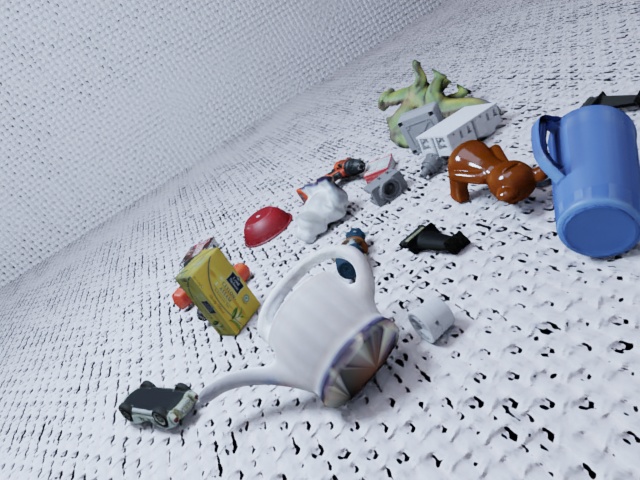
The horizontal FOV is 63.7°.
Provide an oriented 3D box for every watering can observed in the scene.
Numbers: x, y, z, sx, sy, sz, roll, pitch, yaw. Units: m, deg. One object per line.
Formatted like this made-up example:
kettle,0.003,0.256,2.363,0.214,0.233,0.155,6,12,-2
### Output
watering can,-0.025,0.168,0.789,0.227,0.102,0.349,36,85,38

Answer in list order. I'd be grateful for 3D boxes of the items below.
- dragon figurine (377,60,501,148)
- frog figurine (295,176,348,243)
dragon figurine,0.300,-0.364,1.475,0.240,0.121,0.418,-54,44,16
frog figurine,0.004,-0.065,1.298,0.137,0.121,0.162,-6,70,33
